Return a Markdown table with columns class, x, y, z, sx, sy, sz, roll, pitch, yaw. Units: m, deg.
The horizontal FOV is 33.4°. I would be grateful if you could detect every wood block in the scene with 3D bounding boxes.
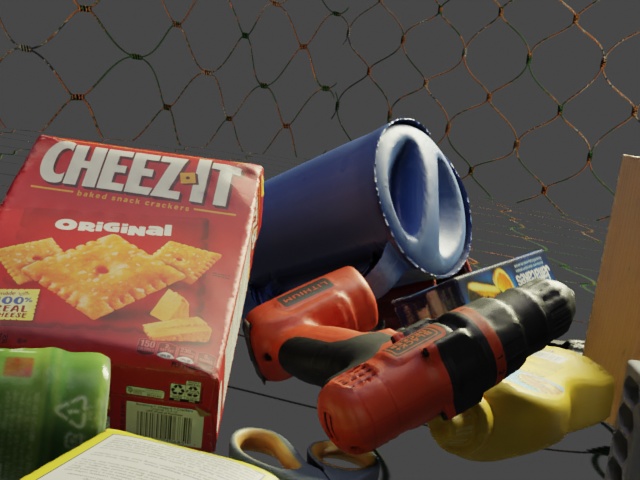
| class | x | y | z | sx | sy | sz | roll | pitch | yaw |
| --- | --- | --- | --- | --- | --- | --- | --- | --- | --- |
| wood block | 0.277 | 0.044 | 0.835 | 0.090 | 0.206 | 0.091 | 7 | 8 | -17 |

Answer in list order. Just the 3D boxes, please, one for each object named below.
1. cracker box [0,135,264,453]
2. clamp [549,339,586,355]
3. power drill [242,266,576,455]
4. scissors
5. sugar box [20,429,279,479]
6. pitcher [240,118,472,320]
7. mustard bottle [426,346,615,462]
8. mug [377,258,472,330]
| class | x | y | z | sx | sy | sz | roll | pitch | yaw |
| --- | --- | --- | --- | --- | --- | --- | --- | --- | --- |
| cracker box | -0.129 | 0.024 | 0.681 | 0.164 | 0.072 | 0.213 | 8 | 39 | -1 |
| clamp | 0.222 | 0.106 | 0.952 | 0.210 | 0.036 | 0.164 | 5 | 9 | -6 |
| power drill | 0.047 | 0.062 | 0.696 | 0.184 | 0.057 | 0.188 | -23 | 16 | -25 |
| scissors | 0.019 | 0.138 | 0.559 | 0.096 | 0.016 | 0.202 | 4 | 9 | -31 |
| sugar box | -0.088 | 0.127 | 0.418 | 0.093 | 0.048 | 0.176 | 11 | 11 | 17 |
| pitcher | -0.006 | 0.001 | 0.909 | 0.243 | 0.145 | 0.149 | -19 | -11 | 37 |
| mustard bottle | 0.125 | 0.111 | 0.724 | 0.096 | 0.058 | 0.191 | 12 | 8 | 32 |
| mug | 0.091 | 0.049 | 0.964 | 0.082 | 0.093 | 0.117 | -13 | 5 | 29 |
